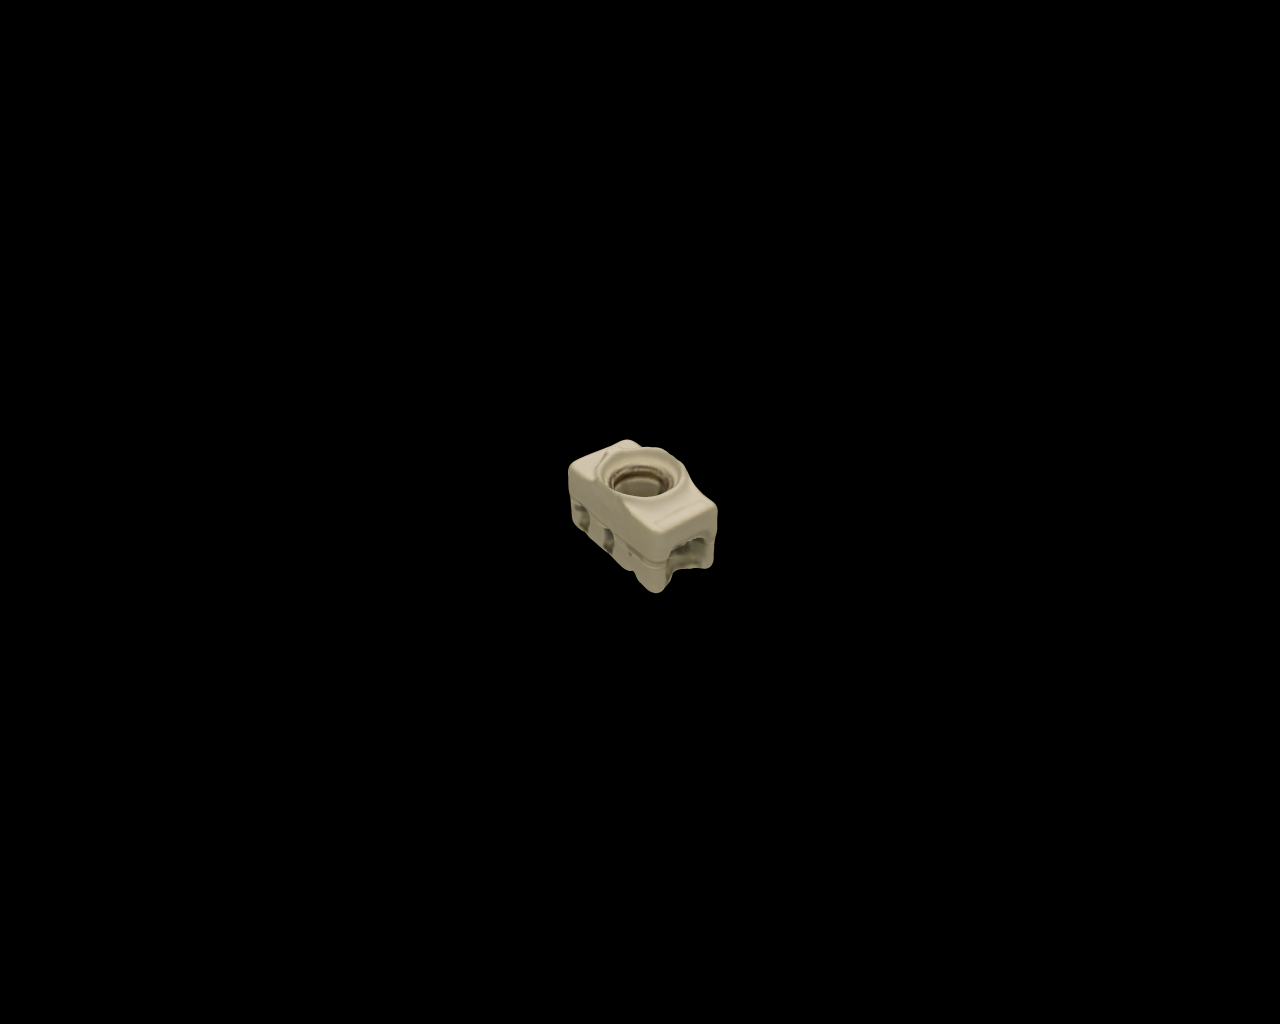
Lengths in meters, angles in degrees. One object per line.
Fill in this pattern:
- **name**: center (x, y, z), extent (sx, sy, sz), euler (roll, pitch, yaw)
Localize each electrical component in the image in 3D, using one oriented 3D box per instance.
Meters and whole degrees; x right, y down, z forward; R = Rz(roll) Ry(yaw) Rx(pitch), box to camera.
- **electrical component**: center (0.001, -0.003, 0.650), extent (0.050, 0.055, 0.089), euler (-25, 45, -28)
